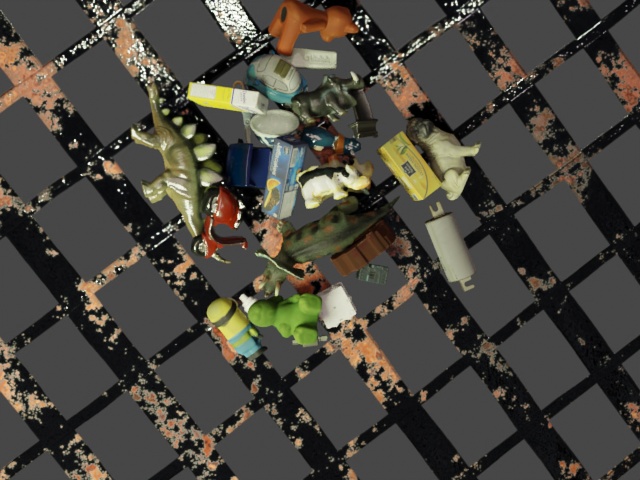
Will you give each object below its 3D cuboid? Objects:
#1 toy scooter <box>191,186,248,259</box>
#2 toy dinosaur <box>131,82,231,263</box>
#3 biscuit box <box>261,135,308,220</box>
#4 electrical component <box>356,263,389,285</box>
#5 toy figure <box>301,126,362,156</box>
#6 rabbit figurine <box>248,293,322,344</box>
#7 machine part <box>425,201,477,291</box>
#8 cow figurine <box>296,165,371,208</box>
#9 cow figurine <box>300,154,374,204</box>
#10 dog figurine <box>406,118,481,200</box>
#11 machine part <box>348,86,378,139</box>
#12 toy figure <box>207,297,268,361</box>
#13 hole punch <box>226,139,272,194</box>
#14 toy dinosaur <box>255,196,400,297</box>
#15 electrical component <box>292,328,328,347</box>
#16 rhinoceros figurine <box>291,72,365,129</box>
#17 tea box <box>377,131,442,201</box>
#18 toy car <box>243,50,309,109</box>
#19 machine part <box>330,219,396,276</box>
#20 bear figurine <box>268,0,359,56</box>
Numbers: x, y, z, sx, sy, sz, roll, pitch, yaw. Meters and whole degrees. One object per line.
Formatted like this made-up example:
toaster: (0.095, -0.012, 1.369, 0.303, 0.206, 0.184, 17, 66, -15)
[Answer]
toy scooter: (-0.230, -0.036, 1.309, 0.135, 0.075, 0.183, 12, 103, -22)
toy dinosaur: (-0.339, -0.153, 1.331, 0.199, 0.105, 0.470, -13, 103, -7)
biscuit box: (-0.089, -0.152, 1.314, 0.063, 0.059, 0.202, 29, 121, 27)
electrical component: (0.135, 0.083, 1.355, 0.075, 0.119, 0.047, 10, 90, -6)
toy figure: (0.030, -0.252, 1.373, 0.154, 0.058, 0.064, 14, 97, -8)
rabbit figurine: (-0.095, 0.176, 1.324, 0.170, 0.159, 0.121, 10, 90, -13)
machine part: (0.337, 0.018, 1.387, 0.079, 0.079, 0.243, -22, 94, -3)
cow figurine: (0.032, -0.143, 1.293, 0.167, 0.068, 0.098, -19, 87, 3)
cow figurine: (0.046, -0.149, 1.362, 0.195, 0.085, 0.127, -25, 94, 0)
dog figurine: (0.296, -0.210, 1.379, 0.191, 0.121, 0.172, 20, 87, 10)
machine part: (0.104, -0.327, 1.375, 0.084, 0.039, 0.138, -11, 86, -28)
toy figure: (-0.208, 0.222, 1.352, 0.082, 0.089, 0.180, -36, 91, -8)
hole punch: (-0.189, -0.183, 1.329, 0.116, 0.092, 0.142, 6, 96, 27)
toy dinosaur: (0.005, -0.002, 1.286, 0.405, 0.192, 0.131, -27, 113, 16)
electrical component: (-0.028, 0.244, 1.397, 0.094, 0.021, 0.063, -6, 91, -2)
rhinoceros figurine: (0.022, -0.347, 1.319, 0.190, 0.073, 0.112, -23, 90, -8)
tea box: (0.225, -0.185, 1.366, 0.068, 0.098, 0.169, -37, 95, -2)
toy car: (-0.106, -0.402, 1.330, 0.162, 0.103, 0.109, 28, 77, -4)
machine part: (0.103, 0.018, 1.327, 0.179, 0.179, 0.056, -38, 96, -2)
bear figurine: (-0.013, -0.533, 1.349, 0.196, 0.132, 0.120, -2, 54, -32)
